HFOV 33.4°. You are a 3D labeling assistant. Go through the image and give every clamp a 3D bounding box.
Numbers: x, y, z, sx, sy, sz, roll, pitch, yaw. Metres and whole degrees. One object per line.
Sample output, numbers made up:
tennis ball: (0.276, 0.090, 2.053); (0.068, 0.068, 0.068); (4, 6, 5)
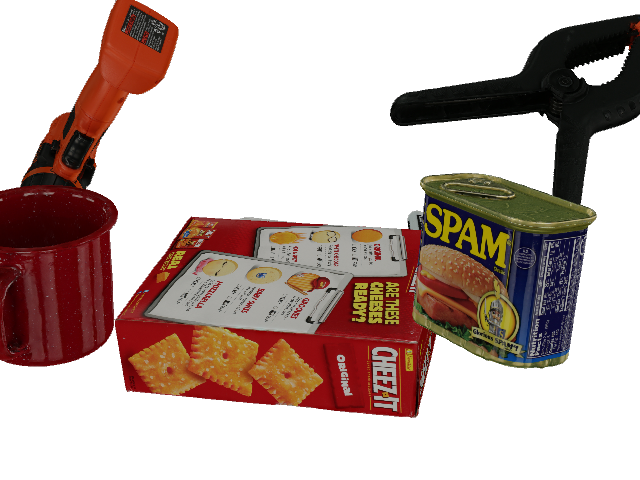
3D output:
clamp: (0.179, -0.095, 0.775); (0.209, 0.165, 0.036); (-31, -30, -17)

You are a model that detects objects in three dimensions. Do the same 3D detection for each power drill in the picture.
power drill: (-0.188, -0.091, 0.861); (0.057, 0.188, 0.184); (28, 33, -20)

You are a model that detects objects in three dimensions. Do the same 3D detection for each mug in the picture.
mug: (-0.168, 0.027, 0.628); (0.093, 0.081, 0.117); (5, 26, 6)

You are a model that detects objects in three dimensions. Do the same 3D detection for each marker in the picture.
marker: (0.091, -0.004, 0.990); (0.020, 0.020, 0.121); (0, 16, 3)

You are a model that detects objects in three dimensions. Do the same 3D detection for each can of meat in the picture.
can of meat: (0.097, 0.015, 0.592); (0.057, 0.084, 0.102); (-7, 20, -33)

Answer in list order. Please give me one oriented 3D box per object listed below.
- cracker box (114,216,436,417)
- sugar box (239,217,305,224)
cracker box: (-0.021, 0.052, 0.795); (0.214, 0.072, 0.164); (4, 28, 13)
sugar box: (-0.076, 0.029, 1.142); (0.093, 0.048, 0.176); (7, 29, 17)
